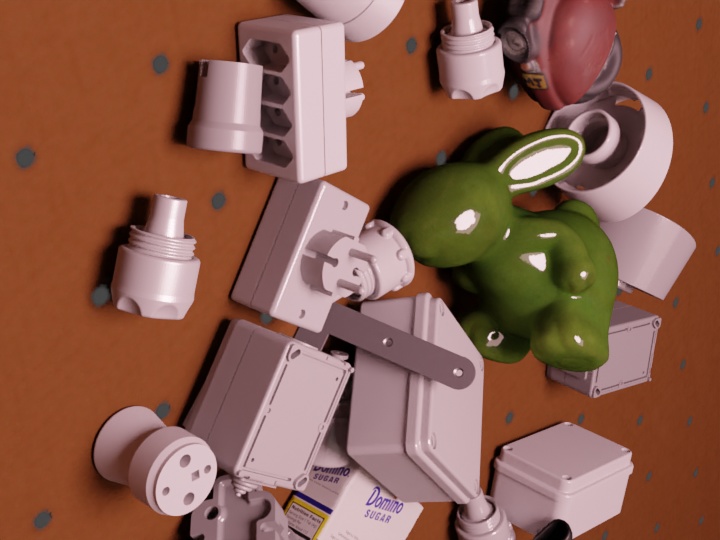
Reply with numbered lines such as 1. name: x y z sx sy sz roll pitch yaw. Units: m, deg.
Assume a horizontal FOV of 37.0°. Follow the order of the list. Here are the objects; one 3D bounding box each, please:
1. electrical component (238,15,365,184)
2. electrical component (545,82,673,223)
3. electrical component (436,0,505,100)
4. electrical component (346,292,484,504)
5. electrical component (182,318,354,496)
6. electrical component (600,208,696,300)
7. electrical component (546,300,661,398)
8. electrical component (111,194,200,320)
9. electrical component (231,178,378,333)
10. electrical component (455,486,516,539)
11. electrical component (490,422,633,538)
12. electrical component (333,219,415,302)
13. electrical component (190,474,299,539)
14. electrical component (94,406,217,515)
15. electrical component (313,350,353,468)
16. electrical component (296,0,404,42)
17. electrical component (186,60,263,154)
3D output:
1. electrical component: -0.024 -0.101 0.609 0.076 0.047 0.083 -23 121 -42
2. electrical component: 0.188 -0.091 0.815 0.064 0.099 0.099 24 86 -44
3. electrical component: 0.071 -0.145 0.701 0.043 0.043 0.062 -34 127 -35
4. electrical component: 0.039 0.087 0.709 0.108 0.056 0.108 51 38 -53
5. electrical component: -0.059 0.084 0.631 0.062 0.061 0.096 28 84 -50
6. electrical component: 0.215 -0.018 0.872 0.099 0.099 0.064 19 97 -50
7. electrical component: 0.202 0.066 0.923 0.096 0.061 0.061 -9 112 -38
8. electrical component: -0.104 -0.008 0.559 0.043 0.043 0.062 4 100 -49
9. electrical component: -0.022 -0.006 0.627 0.047 0.076 0.083 25 86 -50
10. electrical component: 0.097 0.202 0.869 0.048 0.048 0.062 -39 124 -32
11. electrical component: 0.172 0.178 0.915 0.113 0.078 0.057 -9 114 -46
12. electrical component: 0.000 0.000 0.679 0.062 0.048 0.048 -31 126 -29
13. electrical component: -0.068 0.171 0.653 0.057 0.058 0.078 67 15 -49
14. electrical component: -0.111 0.104 0.585 0.045 0.055 0.045 -21 120 -42
15. electrical component: -0.020 0.091 0.694 0.040 0.040 0.078 -1 105 -48
16. electrical component: -0.009 -0.162 0.597 0.047 0.055 0.055 25 86 -46
17. electrical component: -0.070 -0.086 0.570 0.040 0.040 0.046 -3 101 -48
